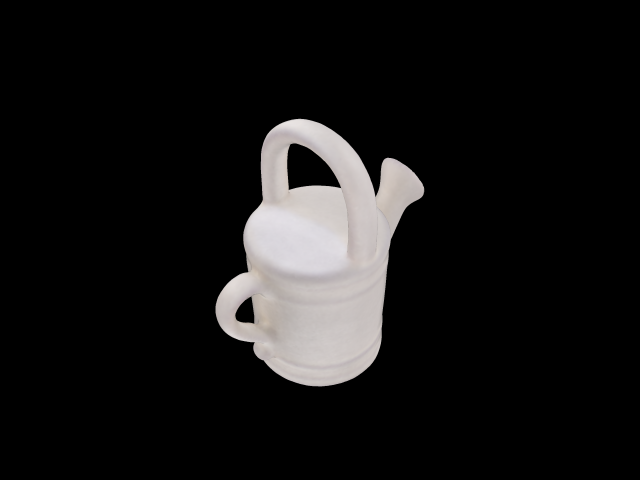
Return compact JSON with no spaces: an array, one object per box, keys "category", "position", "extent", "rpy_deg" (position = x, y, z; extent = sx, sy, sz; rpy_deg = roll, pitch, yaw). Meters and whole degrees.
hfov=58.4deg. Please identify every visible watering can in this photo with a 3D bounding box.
[{"category":"watering can","position":[0.002,0.000,0.401],"extent":[0.100,0.194,0.173],"rpy_deg":[17,45,19]}]
